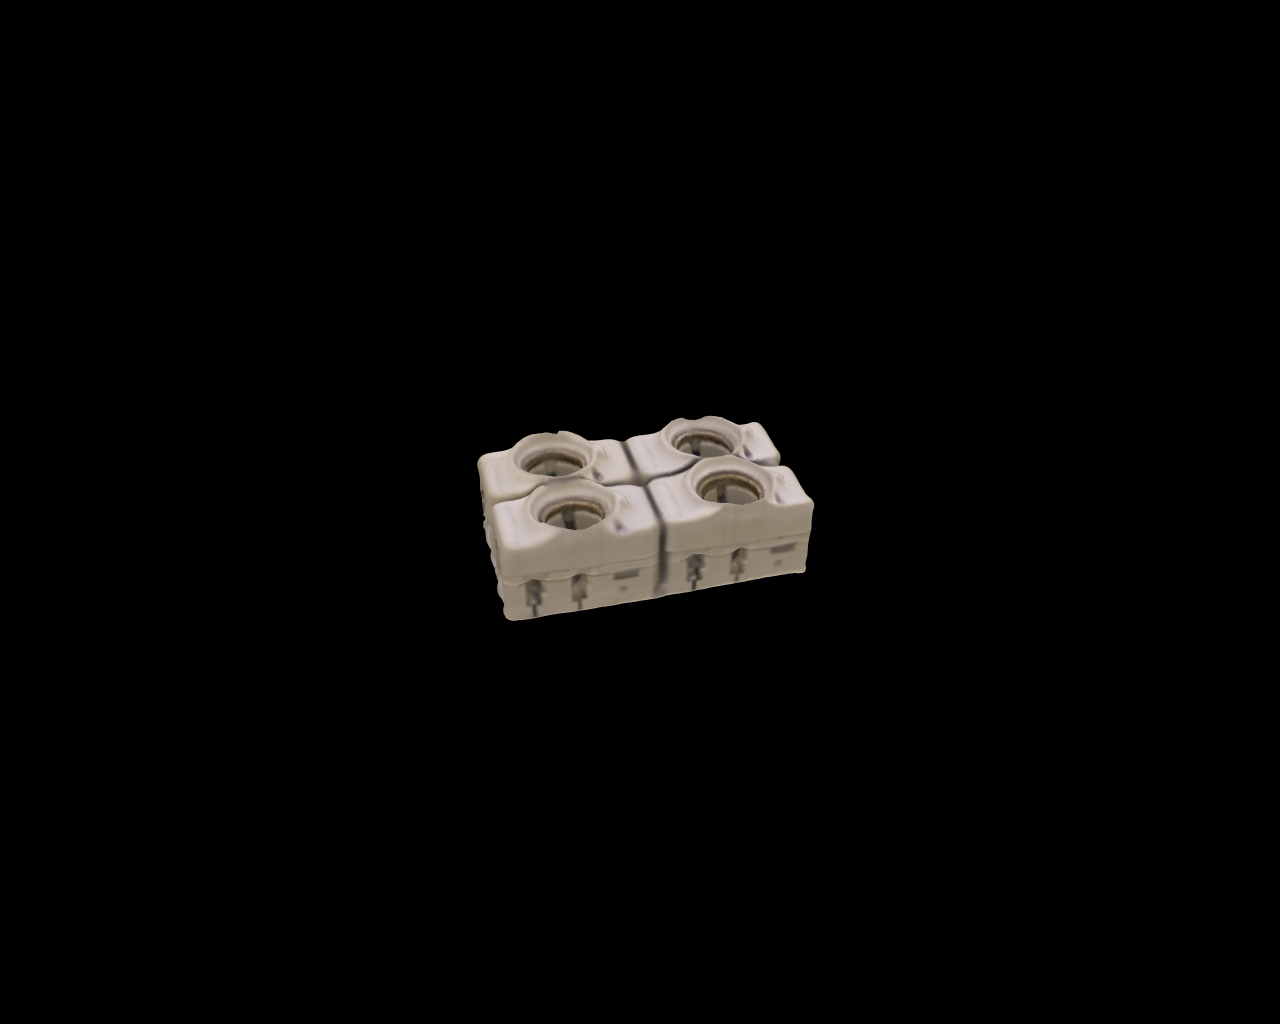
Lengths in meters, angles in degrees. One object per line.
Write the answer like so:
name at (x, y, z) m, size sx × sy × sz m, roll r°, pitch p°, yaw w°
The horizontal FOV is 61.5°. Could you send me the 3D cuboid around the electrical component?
electrical component at (0.001, -0.003, 0.650) m, size 0.186 × 0.060 × 0.105 m, roll -8°, pitch 36°, yaw -11°
